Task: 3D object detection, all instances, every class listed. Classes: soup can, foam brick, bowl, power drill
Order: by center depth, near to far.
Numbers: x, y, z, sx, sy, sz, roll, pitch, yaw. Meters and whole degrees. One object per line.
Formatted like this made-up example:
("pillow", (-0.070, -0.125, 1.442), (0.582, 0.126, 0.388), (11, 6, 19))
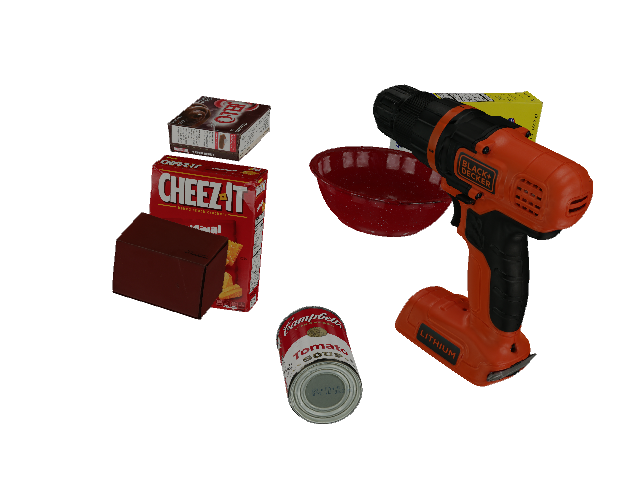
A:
("power drill", (0.099, -0.004, 0.761), (0.057, 0.188, 0.185), (-21, 39, -33))
("foam brick", (-0.120, 0.020, 0.850), (0.078, 0.051, 0.053), (17, 30, 10))
("soup can", (-0.003, 0.113, 0.975), (0.068, 0.068, 0.102), (0, 24, -8))
("bowl", (0.066, -0.046, 1.111), (0.162, 0.055, 0.162), (6, 23, -3))

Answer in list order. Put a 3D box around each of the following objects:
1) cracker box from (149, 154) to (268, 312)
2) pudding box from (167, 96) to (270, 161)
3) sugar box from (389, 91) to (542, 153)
("cracker box", (-0.172, -0.008, 1.603), (0.164, 0.214, 0.072), (9, 19, 9))
("pudding box", (-0.117, -0.133, 1.258), (0.090, 0.039, 0.113), (8, 28, 13))
("sugar box", (0.173, -0.129, 1.279), (0.176, 0.093, 0.048), (-5, 28, -20))
